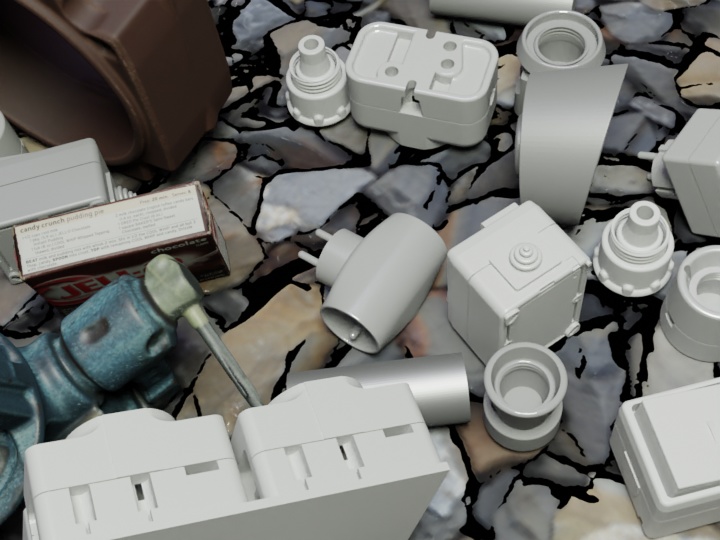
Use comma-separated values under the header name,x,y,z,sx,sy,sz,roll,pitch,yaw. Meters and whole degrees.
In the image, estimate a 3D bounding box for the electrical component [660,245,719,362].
name,x,y,z,sx,sy,sz,roll,pitch,yaw
electrical component,0.206,0.018,0.624,0.055,0.047,0.055,-2,59,4

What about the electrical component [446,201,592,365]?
name,x,y,z,sx,sy,sz,roll,pitch,yaw
electrical component,0.087,0.007,0.614,0.062,0.096,0.061,-32,61,-14

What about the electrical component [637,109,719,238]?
name,x,y,z,sx,sy,sz,roll,pitch,yaw
electrical component,0.208,-0.061,0.667,0.077,0.065,0.047,14,57,48

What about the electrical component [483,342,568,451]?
name,x,y,z,sx,sy,sz,roll,pitch,yaw
electrical component,0.091,0.072,0.598,0.045,0.055,0.045,-2,59,4

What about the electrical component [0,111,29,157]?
name,x,y,z,sx,sy,sz,roll,pitch,yaw
electrical component,-0.257,-0.081,0.730,0.055,0.047,0.055,-2,59,4

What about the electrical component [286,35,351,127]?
name,x,y,z,sx,sy,sz,roll,pitch,yaw
electrical component,-0.029,-0.131,0.730,0.048,0.062,0.048,-3,58,4

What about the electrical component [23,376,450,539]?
name,x,y,z,sx,sy,sz,roll,pitch,yaw
electrical component,-0.065,0.114,0.525,0.186,0.105,0.060,-7,53,-23

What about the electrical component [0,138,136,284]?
name,x,y,z,sx,sy,sz,roll,pitch,yaw
electrical component,-0.192,-0.043,0.692,0.096,0.061,0.061,-16,58,-4

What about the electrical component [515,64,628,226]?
name,x,y,z,sx,sy,sz,roll,pitch,yaw
electrical component,0.129,-0.077,0.661,0.064,0.099,0.099,3,59,15

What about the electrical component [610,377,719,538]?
name,x,y,z,sx,sy,sz,roll,pitch,yaw
electrical component,0.190,0.094,0.572,0.096,0.061,0.061,-14,58,-3

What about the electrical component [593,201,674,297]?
name,x,y,z,sx,sy,sz,roll,pitch,yaw
electrical component,0.166,-0.017,0.641,0.048,0.062,0.048,-3,59,4

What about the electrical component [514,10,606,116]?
name,x,y,z,sx,sy,sz,roll,pitch,yaw
electrical component,0.133,-0.135,0.720,0.058,0.057,0.078,10,60,11

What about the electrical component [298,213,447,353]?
name,x,y,z,sx,sy,sz,roll,pitch,yaw
electrical component,0.000,0.000,0.658,0.079,0.044,0.077,28,65,21

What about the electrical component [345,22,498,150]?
name,x,y,z,sx,sy,sz,roll,pitch,yaw
electrical component,0.042,-0.120,0.718,0.095,0.059,0.053,13,61,13
